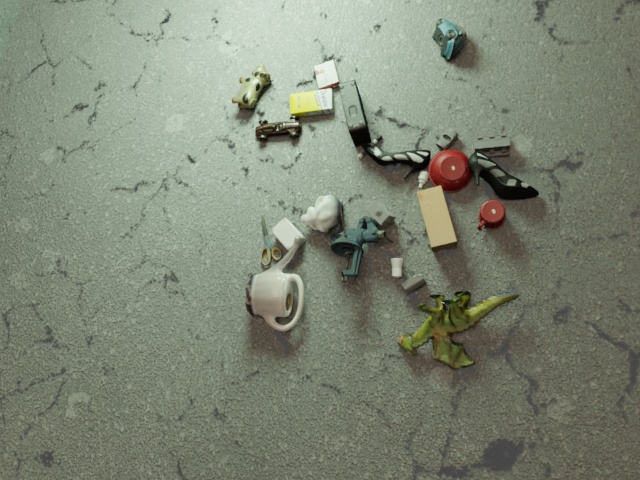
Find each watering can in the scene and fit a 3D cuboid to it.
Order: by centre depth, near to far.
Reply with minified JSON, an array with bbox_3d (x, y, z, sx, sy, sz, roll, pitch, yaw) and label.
[{"bbox_3d":[-0.163,0.159,1.893,0.224,0.103,0.350,-1,82,16],"label":"watering can"}]

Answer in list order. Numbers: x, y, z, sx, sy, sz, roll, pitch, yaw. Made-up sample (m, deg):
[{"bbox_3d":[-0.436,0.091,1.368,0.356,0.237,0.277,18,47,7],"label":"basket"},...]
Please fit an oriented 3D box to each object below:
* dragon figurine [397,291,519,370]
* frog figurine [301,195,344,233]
[{"bbox_3d":[0.454,0.303,1.706,0.409,0.122,0.242,-6,92,16],"label":"dragon figurine"},{"bbox_3d":[0.006,-0.096,1.914,0.159,0.123,0.137,-4,95,4],"label":"frog figurine"}]
